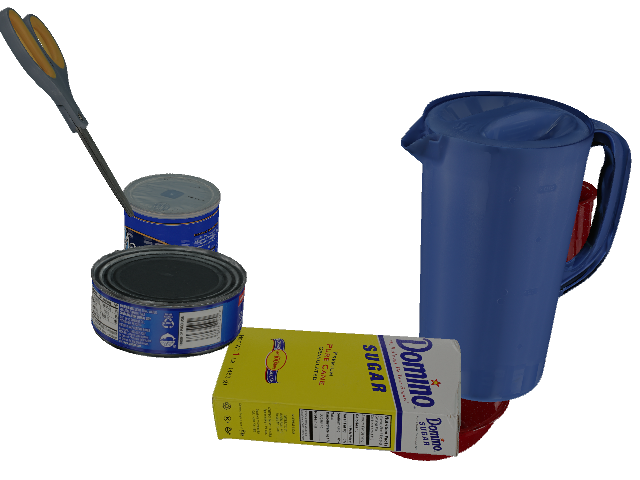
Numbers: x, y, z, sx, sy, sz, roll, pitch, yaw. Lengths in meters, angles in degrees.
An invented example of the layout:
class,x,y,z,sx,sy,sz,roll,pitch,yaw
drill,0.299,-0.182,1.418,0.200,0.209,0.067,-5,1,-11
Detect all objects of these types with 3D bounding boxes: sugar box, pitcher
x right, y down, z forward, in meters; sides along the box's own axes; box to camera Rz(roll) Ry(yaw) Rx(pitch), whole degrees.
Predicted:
class,x,y,z,sx,sy,sz,roll,pitch,yaw
sugar box,0.015,0.109,0.789,0.176,0.048,0.093,0,31,7
pitcher,0.153,0.006,0.881,0.149,0.243,0.144,18,31,29

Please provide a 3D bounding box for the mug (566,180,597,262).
class,x,y,z,sx,sy,sz,roll,pitch,yaw
mug,0.280,-0.025,1.244,0.093,0.081,0.117,20,33,41

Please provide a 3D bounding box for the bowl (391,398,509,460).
class,x,y,z,sx,sy,sz,roll,pitch,yaw
bowl,0.100,0.163,1.028,0.162,0.055,0.162,-1,25,0

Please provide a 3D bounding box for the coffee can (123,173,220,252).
class,x,y,z,sx,sy,sz,roll,pitch,yaw
coffee can,-0.161,0.012,1.155,0.103,0.140,0.103,3,27,-2

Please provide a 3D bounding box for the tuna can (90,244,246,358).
class,x,y,z,sx,sy,sz,roll,pitch,yaw
tuna can,-0.085,0.033,0.595,0.086,0.034,0.086,5,20,-2

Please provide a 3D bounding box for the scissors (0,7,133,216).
class,x,y,z,sx,sy,sz,roll,pitch,yaw
scissors,-0.217,-0.119,0.938,0.016,0.201,0.096,-27,26,10
